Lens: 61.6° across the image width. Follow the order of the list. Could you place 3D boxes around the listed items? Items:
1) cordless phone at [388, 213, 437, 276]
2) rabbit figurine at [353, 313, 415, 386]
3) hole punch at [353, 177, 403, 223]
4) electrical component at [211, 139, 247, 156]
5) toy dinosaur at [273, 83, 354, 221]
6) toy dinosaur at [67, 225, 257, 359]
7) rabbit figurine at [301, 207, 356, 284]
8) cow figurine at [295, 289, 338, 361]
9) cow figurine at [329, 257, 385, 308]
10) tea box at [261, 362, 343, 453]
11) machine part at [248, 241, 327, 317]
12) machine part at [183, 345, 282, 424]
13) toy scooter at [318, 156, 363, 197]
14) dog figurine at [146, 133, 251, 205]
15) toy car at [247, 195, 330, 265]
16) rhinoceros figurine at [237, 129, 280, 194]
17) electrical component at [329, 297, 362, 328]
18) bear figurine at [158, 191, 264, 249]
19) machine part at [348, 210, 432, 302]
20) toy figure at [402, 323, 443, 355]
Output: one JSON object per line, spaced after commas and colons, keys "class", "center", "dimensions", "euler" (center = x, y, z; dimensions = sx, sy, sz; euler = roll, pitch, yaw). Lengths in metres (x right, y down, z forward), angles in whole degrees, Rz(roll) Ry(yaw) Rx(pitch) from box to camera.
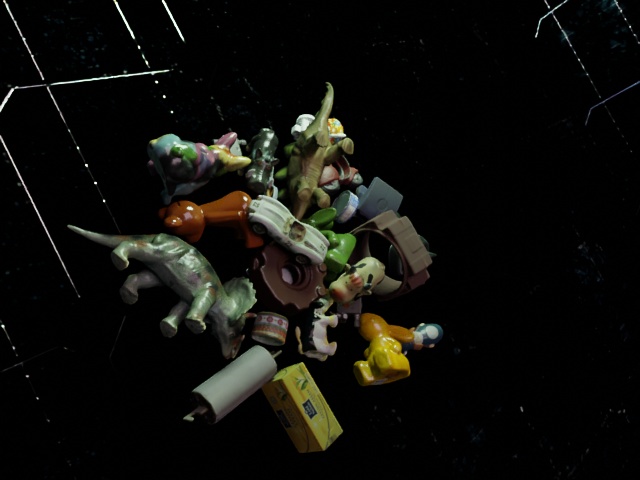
{"class": "cordless phone", "center": [0.226, 0.002, 1.513], "dimensions": [0.146, 0.088, 0.184], "euler": [-14, 67, -40]}
{"class": "rabbit figurine", "center": [0.154, 0.251, 1.305], "dimensions": [0.162, 0.121, 0.173], "euler": [-2, 52, -32]}
{"class": "hole punch", "center": [0.158, -0.098, 1.490], "dimensions": [0.142, 0.092, 0.116], "euler": [34, 56, -25]}
{"class": "electrical component", "center": [-0.216, -0.221, 1.301], "dimensions": [0.094, 0.021, 0.063], "euler": [-9, 76, -41]}
{"class": "toy dinosaur", "center": [-0.022, -0.207, 1.310], "dimensions": [0.105, 0.199, 0.471], "euler": [32, 70, -30]}
{"class": "toy dinosaur", "center": [-0.279, 0.067, 1.061], "dimensions": [0.404, 0.131, 0.192], "euler": [47, 37, -4]}
{"class": "rabbit figurine", "center": [-0.003, -0.004, 1.297], "dimensions": [0.170, 0.121, 0.159], "euler": [29, 68, -1]}
{"class": "cow figurine", "center": [-0.013, 0.186, 1.238], "dimensions": [0.098, 0.068, 0.167], "euler": [17, 59, -24]}
{"class": "cow figurine", "center": [0.088, 0.095, 1.239], "dimensions": [0.085, 0.127, 0.195], "euler": [51, 38, 9]}
{"class": "tea box", "center": [-0.040, 0.349, 1.117], "dimensions": [0.068, 0.098, 0.169], "euler": [-31, 88, -43]}
{"class": "machine part", "center": [-0.067, 0.076, 1.175], "dimensions": [0.179, 0.056, 0.179], "euler": [16, 60, -30]}
{"class": "machine part", "center": [-0.168, 0.283, 1.062], "dimensions": [0.243, 0.079, 0.079], "euler": [-32, 91, -41]}
{"class": "toy scooter", "center": [0.029, -0.187, 1.440], "dimensions": [0.184, 0.075, 0.135], "euler": [-22, 84, -45]}
{"class": "dog figurine", "center": [-0.254, -0.175, 1.154], "dimensions": [0.219, 0.191, 0.108], "euler": [-27, 81, -27]}
{"class": "toy car", "center": [-0.067, -0.019, 1.145], "dimensions": [0.201, 0.056, 0.073], "euler": [37, 49, -19]}
{"class": "rhinoceros figurine", "center": [-0.139, -0.183, 1.285], "dimensions": [0.073, 0.112, 0.190], "euler": [31, 46, -25]}
{"class": "electrical component", "center": [0.064, 0.158, 1.310], "dimensions": [0.078, 0.045, 0.102], "euler": [7, 64, 7]}
{"class": "bear figurine", "center": [-0.234, -0.032, 1.143], "dimensions": [0.196, 0.120, 0.131], "euler": [-20, 113, -23]}
{"class": "machine part", "center": [0.163, 0.044, 1.347], "dimensions": [0.087, 0.201, 0.201], "euler": [-28, 88, -38]}
{"class": "toy figure", "center": [0.261, 0.257, 1.422], "dimensions": [0.154, 0.057, 0.064], "euler": [-8, 36, -38]}
